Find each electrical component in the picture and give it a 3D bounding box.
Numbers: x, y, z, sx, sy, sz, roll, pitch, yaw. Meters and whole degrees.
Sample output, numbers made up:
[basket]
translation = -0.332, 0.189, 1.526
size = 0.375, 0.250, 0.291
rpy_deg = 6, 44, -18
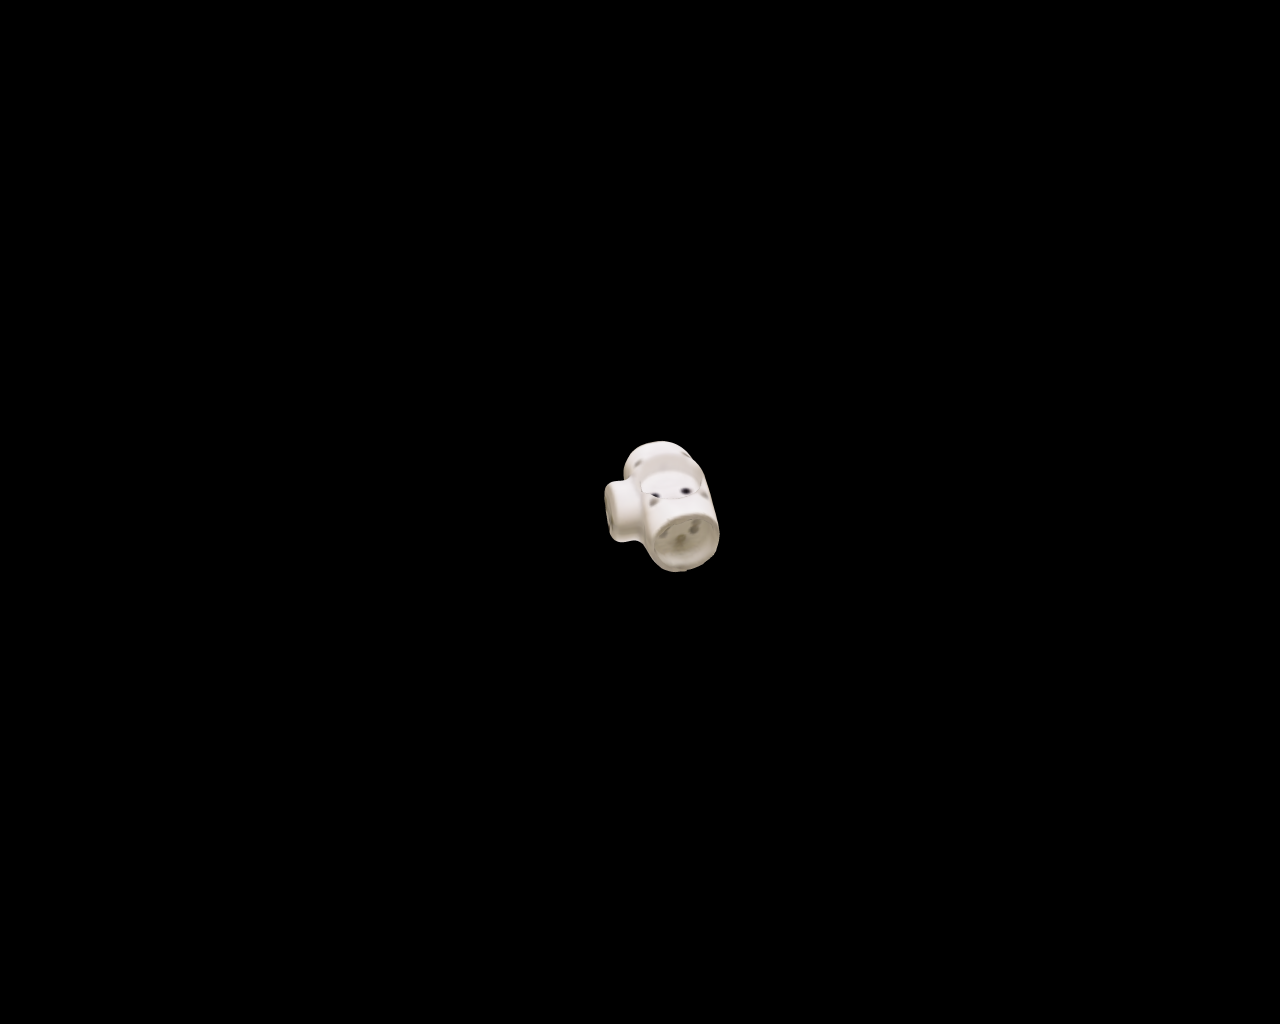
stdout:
[electrical component]
translation = 0.001, -0.003, 0.650
size = 0.079, 0.044, 0.077
rpy_deg = -8, 40, -10
